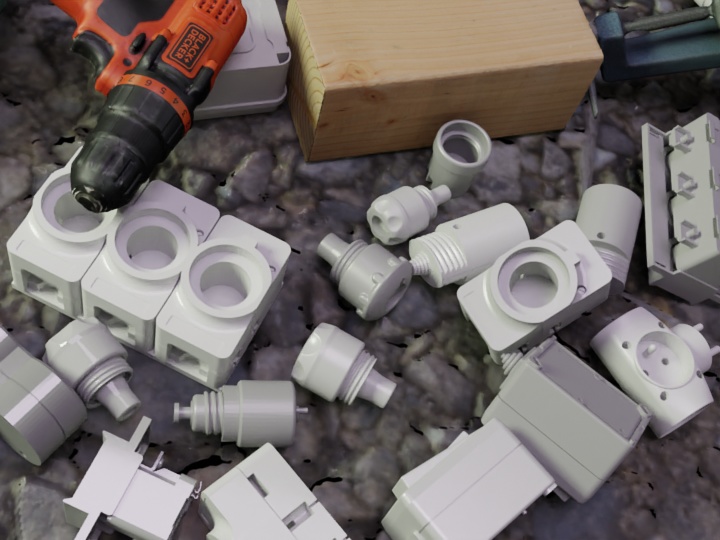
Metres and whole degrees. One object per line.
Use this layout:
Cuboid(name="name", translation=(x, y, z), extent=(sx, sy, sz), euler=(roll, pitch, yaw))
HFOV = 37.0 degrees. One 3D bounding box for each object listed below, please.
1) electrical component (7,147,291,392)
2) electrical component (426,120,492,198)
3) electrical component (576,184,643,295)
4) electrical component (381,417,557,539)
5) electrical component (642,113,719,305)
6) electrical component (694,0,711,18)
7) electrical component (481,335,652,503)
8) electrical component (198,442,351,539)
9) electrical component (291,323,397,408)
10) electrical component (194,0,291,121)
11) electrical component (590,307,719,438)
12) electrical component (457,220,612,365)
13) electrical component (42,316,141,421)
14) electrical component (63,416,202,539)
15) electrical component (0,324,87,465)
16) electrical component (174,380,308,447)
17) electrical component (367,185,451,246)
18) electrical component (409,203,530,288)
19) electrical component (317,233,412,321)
Cuboid(name="electrical component", translation=(-0.130, -0.003, 0.673), extent=(0.150, 0.061, 0.089), euler=(26, 60, 3))
Cuboid(name="electrical component", translation=(0.069, -0.078, 0.765), extent=(0.040, 0.046, 0.040), euler=(5, 61, -10))
Cuboid(name="electrical component", translation=(0.169, -0.016, 0.754), extent=(0.043, 0.043, 0.081), euler=(21, 60, 0))
Cuboid(name="electrical component", translation=(0.056, 0.139, 0.634), extent=(0.096, 0.061, 0.061), euler=(-35, 73, -26))
Cuboid(name="electrical component", translation=(0.243, -0.046, 0.768), extent=(0.079, 0.063, 0.121), euler=(23, 56, -26))
Cuboid(name="electrical component", translation=(0.304, -0.229, 0.902), extent=(0.044, 0.044, 0.065), euler=(-24, 64, -23))
Cuboid(name="electrical component", translation=(0.121, 0.090, 0.668), extent=(0.096, 0.061, 0.062), euler=(39, 24, 13))
Cuboid(name="electrical component", translation=(-0.048, 0.154, 0.610), extent=(0.056, 0.050, 0.089), euler=(-35, 74, -26))
Cuboid(name="electrical component", translation=(-0.008, 0.064, 0.673), extent=(0.062, 0.043, 0.043), euler=(29, 60, 3))
Cuboid(name="electrical component", translation=(-0.112, -0.152, 0.761), extent=(0.113, 0.057, 0.078), euler=(-9, 64, -17))
Cuboid(name="electrical component", translation=(0.208, 0.061, 0.720), extent=(0.079, 0.044, 0.077), euler=(-25, 69, -24))
Cuboid(name="electrical component", translation=(0.114, 0.014, 0.700), extent=(0.089, 0.055, 0.050), euler=(-32, 71, 0))
Cuboid(name="electrical component", translation=(-0.156, 0.062, 0.642), extent=(0.043, 0.043, 0.062), euler=(-36, 75, -26))
Cuboid(name="electrical component", translation=(-0.128, 0.130, 0.611), extent=(0.064, 0.042, 0.081), euler=(25, 60, 0))
Cuboid(name="electrical component", translation=(-0.233, 0.065, 0.618), extent=(0.138, 0.052, 0.073), euler=(38, 61, 9))
Cuboid(name="electrical component", translation=(-0.072, 0.086, 0.648), extent=(0.078, 0.040, 0.040), euler=(2, 61, -11))
Cuboid(name="electrical component", translation=(0.037, -0.043, 0.746), extent=(0.061, 0.035, 0.035), euler=(-27, 70, -27))
Cuboid(name="electrical component", translation=(0.070, -0.013, 0.732), extent=(0.081, 0.043, 0.043), euler=(-19, 67, -20))
Cuboid(name="electrical component", translation=(0.000, 0.000, 0.710), extent=(0.062, 0.048, 0.048), euler=(37, 60, 17))
